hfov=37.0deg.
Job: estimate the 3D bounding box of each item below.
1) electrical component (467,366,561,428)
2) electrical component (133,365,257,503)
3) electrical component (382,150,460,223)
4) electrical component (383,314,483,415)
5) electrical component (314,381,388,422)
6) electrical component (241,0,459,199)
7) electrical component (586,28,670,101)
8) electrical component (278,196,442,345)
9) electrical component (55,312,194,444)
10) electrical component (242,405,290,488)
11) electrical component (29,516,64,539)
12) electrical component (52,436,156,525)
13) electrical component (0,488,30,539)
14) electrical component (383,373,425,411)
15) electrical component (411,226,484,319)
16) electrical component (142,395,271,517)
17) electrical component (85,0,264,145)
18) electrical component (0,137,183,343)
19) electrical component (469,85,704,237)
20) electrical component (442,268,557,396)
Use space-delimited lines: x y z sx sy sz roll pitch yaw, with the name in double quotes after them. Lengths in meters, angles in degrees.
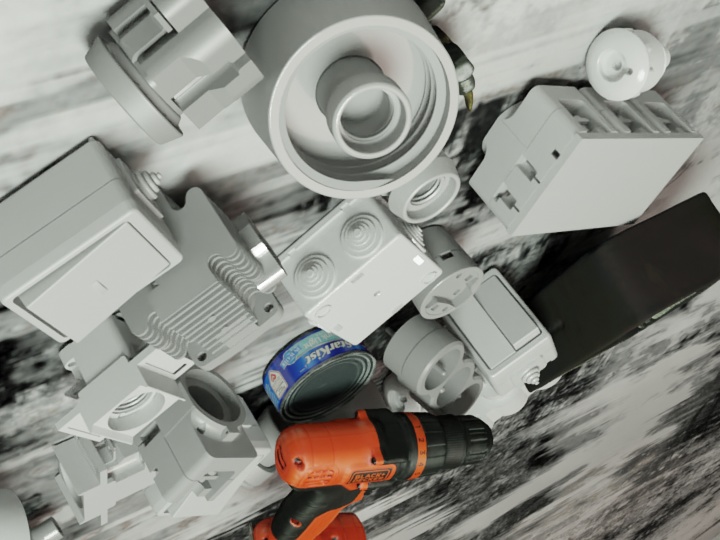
0.131 0.108 1.036 0.138 0.052 0.074 -38 152 5 "electrical component"
-0.115 0.101 0.718 0.055 0.089 0.050 -46 150 19 "electrical component"
0.030 -0.062 0.663 0.066 0.055 0.048 -1 137 -47 "electrical component"
0.049 0.072 0.871 0.052 0.074 0.138 -47 152 -7 "electrical component"
-0.016 0.153 0.935 0.108 0.060 0.108 -27 151 -16 "electrical component"
-0.002 -0.087 0.543 0.108 0.060 0.108 -9 124 -14 "electrical component"
0.188 -0.141 0.730 0.062 0.048 0.048 -18 148 -43 "electrical component"
0.000 0.000 0.733 0.100 0.048 0.100 -40 151 7 "electrical component"
-0.147 0.065 0.655 0.081 0.063 0.042 -39 152 7 "electrical component"
-0.079 0.143 0.868 0.055 0.045 0.045 -41 151 11 "electrical component"
-0.246 0.203 0.779 0.062 0.043 0.043 -31 152 -12 "electrical component"
-0.178 0.139 0.758 0.064 0.042 0.081 -24 151 -28 "electrical component"
-0.252 0.192 0.702 0.099 0.099 0.064 -46 144 18 "electrical component"
0.055 0.105 0.960 0.062 0.048 0.048 -24 150 -35 "electrical component"
0.056 0.001 0.796 0.055 0.047 0.055 -27 151 -16 "electrical component"
-0.114 0.136 0.802 0.096 0.061 0.062 -46 150 19 "electrical component"
-0.086 -0.094 0.488 0.057 0.058 0.078 -40 152 1 "electrical component"
-0.137 -0.015 0.547 0.096 0.061 0.061 -35 152 -1 "electrical component"
0.161 -0.081 0.771 0.150 0.061 0.089 -7 140 -42 "electrical component"
0.118 0.055 0.895 0.062 0.096 0.061 -36 152 0 "electrical component"
